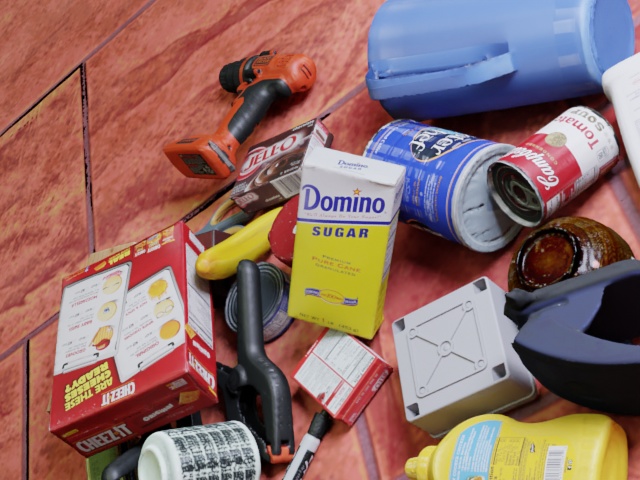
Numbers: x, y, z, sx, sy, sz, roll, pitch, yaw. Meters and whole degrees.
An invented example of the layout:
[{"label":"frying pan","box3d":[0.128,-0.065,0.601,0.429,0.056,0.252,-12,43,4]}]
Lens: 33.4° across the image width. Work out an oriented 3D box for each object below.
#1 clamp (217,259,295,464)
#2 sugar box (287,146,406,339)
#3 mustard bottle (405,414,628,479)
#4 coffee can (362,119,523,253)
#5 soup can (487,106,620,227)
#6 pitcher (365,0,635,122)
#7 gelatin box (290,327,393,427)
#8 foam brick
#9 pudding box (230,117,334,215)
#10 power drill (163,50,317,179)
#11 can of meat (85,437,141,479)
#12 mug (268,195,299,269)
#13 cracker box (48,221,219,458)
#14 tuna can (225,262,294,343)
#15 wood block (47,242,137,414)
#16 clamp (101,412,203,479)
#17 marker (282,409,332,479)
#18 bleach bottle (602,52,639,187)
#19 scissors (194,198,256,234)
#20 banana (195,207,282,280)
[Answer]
[{"label":"clamp","box3d":[-0.083,0.149,1.120,0.165,0.036,0.210,-48,52,37]},{"label":"sugar box","box3d":[0.023,0.004,1.027,0.093,0.176,0.048,14,34,13]},{"label":"mustard bottle","box3d":[0.150,0.191,0.871,0.192,0.058,0.096,-8,59,41]},{"label":"coffee can","box3d":[0.120,-0.055,1.030,0.141,0.102,0.103,23,81,49]},{"label":"soup can","box3d":[0.208,-0.066,0.951,0.102,0.068,0.069,-35,36,-20]},{"label":"pitcher","box3d":[0.170,-0.184,1.044,0.243,0.144,0.149,0,68,41]},{"label":"gelatin box","box3d":[0.021,0.132,1.058,0.073,0.030,0.089,-54,41,0]},{"label":"foam brick","box3d":[-0.123,0.034,1.232,0.051,0.052,0.078,-13,71,37]},{"label":"pudding box","box3d":[-0.045,-0.086,1.247,0.114,0.039,0.090,-18,40,34]},{"label":"power drill","box3d":[-0.110,-0.160,1.329,0.185,0.057,0.187,5,53,54]},{"label":"can of meat","box3d":[-0.202,0.259,1.149,0.057,0.083,0.102,-39,44,18]},{"label":"mug","box3d":[-0.007,0.001,1.132,0.117,0.081,0.093,3,67,45]},{"label":"cracker box","box3d":[-0.194,0.102,1.123,0.164,0.072,0.214,-25,43,15]},{"label":"tuna can","box3d":[-0.063,0.069,1.178,0.086,0.033,0.086,-24,49,31]},{"label":"wood block","box3d":[-0.242,0.119,1.275,0.090,0.090,0.206,-14,56,38]},{"label":"clamp","box3d":[-0.158,0.229,1.130,0.039,0.120,0.171,-18,28,31]},{"label":"marker","box3d":[-0.021,0.222,1.047,0.020,0.020,0.121,19,78,49]},{"label":"bleach bottle","box3d":[0.305,-0.048,0.879,0.103,0.068,0.251,-25,51,33]},{"label":"scissors","box3d":[-0.150,0.015,1.313,0.202,0.016,0.096,-36,44,22]},{"label":"banana","box3d":[-0.084,0.003,1.175,0.037,0.197,0.070,39,131,11]}]
